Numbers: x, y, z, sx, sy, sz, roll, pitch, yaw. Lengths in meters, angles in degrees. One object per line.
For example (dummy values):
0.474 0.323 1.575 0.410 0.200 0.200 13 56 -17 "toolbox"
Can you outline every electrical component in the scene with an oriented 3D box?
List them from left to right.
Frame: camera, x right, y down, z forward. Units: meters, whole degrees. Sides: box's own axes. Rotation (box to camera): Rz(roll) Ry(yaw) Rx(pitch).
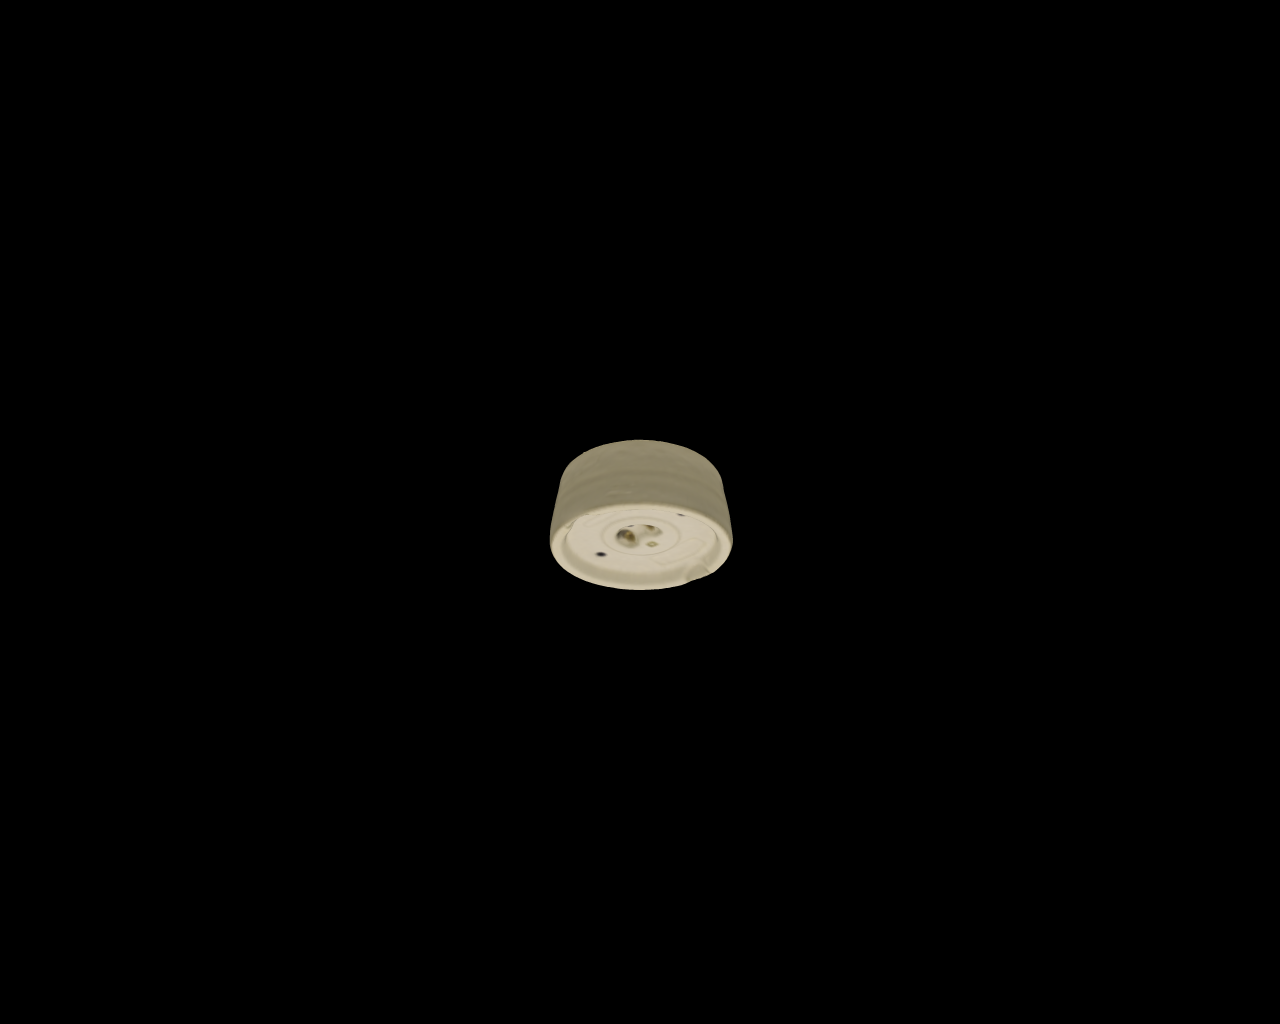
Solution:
0.001 -0.003 0.650 0.108 0.060 0.108 0 -31 0 "electrical component"
